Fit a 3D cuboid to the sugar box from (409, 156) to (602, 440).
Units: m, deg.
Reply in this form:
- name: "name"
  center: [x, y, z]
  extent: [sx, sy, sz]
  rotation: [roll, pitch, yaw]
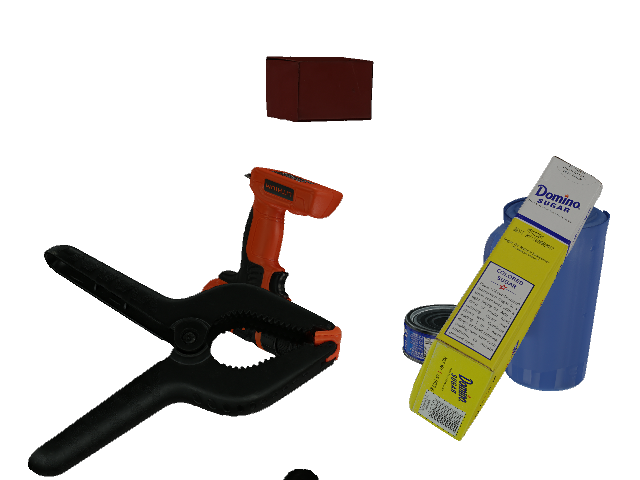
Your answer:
- name: "sugar box"
  center: [0.122, 0.035, 0.691]
  extent: [0.048, 0.176, 0.093]
  rotation: [31, -34, 14]

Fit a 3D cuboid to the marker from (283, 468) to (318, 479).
- name: "marker"
  center: [-0.029, 0.125, 0.419]
  extent: [0.020, 0.020, 0.121]
  rotation: [0, 19, 26]

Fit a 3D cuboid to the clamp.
- name: "clamp"
  center: [-0.093, 0.064, 0.716]
  extent: [0.210, 0.164, 0.036]
  rotation: [-8, -30, -8]

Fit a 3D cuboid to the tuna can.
- name: "tuna can"
  center: [0.120, 0.088, 0.997]
  extent: [0.086, 0.034, 0.086]
  rotation: [0, 16, 0]

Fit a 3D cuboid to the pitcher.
- name: "pitcher"
  center: [0.292, 0.072, 1.395]
  extent: [0.149, 0.243, 0.144]
  rotation: [5, 21, 14]

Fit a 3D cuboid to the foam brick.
- name: "foam brick"
  center: [-0.001, -0.128, 0.904]
  extent: [0.078, 0.051, 0.053]
  rotation: [-6, 15, -33]

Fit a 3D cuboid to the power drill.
- name: "power drill"
  center: [-0.040, 0.027, 1.141]
  extent: [0.185, 0.188, 0.057]
  rotation: [24, 10, 35]
